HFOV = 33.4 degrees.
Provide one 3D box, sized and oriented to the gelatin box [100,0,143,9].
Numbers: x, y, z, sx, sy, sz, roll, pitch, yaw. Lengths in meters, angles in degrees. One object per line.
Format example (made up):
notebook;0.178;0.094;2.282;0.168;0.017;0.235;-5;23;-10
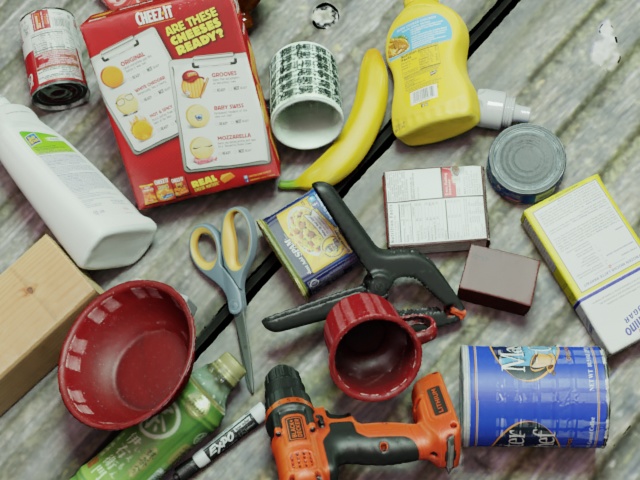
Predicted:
gelatin box;-0.217;-0.302;1.284;0.089;0.030;0.073;-41;74;-6

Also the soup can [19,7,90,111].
soup can;-0.312;-0.212;1.250;0.068;0.068;0.102;-15;73;2

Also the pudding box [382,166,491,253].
pudding box;0.127;-0.033;1.168;0.113;0.039;0.090;-4;74;7

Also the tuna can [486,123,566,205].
tuna can;0.227;-0.084;1.173;0.086;0.034;0.086;-2;74;6

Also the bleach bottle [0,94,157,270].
bleach bottle;-0.297;-0.075;1.204;0.251;0.102;0.068;47;117;22

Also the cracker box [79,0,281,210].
cracker box;-0.146;-0.156;1.159;0.164;0.072;0.214;-13;112;3

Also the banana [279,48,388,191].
banana;0.032;-0.127;1.205;0.070;0.037;0.197;32;80;13

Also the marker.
marker;-0.105;0.216;1.133;0.121;0.020;0.020;-37;74;-5

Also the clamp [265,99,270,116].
clamp;-0.142;-0.176;1.209;0.171;0.039;0.120;-16;114;2

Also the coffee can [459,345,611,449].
coffee can;0.212;0.157;1.072;0.140;0.103;0.103;0;74;6

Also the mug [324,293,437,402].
mug;0.060;0.099;1.072;0.117;0.081;0.093;-19;109;-2

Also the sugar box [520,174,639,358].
sugar box;0.297;0.027;1.130;0.093;0.048;0.176;-27;77;-2

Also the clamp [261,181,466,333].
clamp;0.050;0.053;1.120;0.210;0.036;0.164;26;95;-12

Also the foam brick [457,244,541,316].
foam brick;0.189;0.042;1.133;0.078;0.051;0.053;15;76;10

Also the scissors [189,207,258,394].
scissors;-0.106;0.063;1.174;0.096;0.016;0.202;3;90;32

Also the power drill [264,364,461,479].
power drill;0.039;0.183;1.082;0.187;0.057;0.184;-8;35;-6

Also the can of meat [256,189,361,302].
can of meat;-0.008;0.001;1.163;0.084;0.057;0.102;-32;73;-5

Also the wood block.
wood block;-0.333;0.104;1.153;0.206;0.090;0.091;-43;74;-6

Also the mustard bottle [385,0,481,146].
mustard bottle;0.121;-0.207;1.200;0.096;0.058;0.191;-17;66;30

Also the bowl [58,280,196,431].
bowl;-0.186;0.124;1.091;0.162;0.055;0.162;-12;59;20
